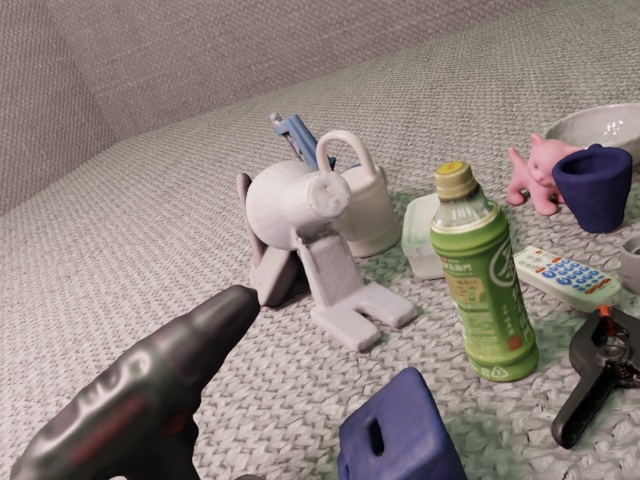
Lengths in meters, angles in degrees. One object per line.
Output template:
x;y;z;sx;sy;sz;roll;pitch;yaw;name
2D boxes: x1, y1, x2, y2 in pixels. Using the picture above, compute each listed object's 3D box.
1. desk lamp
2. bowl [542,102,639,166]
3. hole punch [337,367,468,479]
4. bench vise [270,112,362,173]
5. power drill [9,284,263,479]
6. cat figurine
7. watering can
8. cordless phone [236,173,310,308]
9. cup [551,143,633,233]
0.007;0.003;0.734;0.118;0.214;0.202;-31;25;-20;desk lamp
0.424;-0.141;0.858;0.167;0.075;0.167;-18;24;9;bowl
0.061;0.175;0.475;0.101;0.091;0.108;-21;24;2;hole punch
0.005;-0.137;1.023;0.207;0.220;0.121;-11;26;24;bench vise
-0.117;0.173;0.483;0.230;0.209;0.075;-31;25;-20;power drill
0.316;-0.104;0.817;0.067;0.118;0.127;-28;24;-14;cat figurine
0.051;-0.075;0.885;0.100;0.194;0.173;-12;26;21;watering can
-0.088;-0.003;0.862;0.094;0.185;0.147;-25;24;-8;cordless phone
0.353;-0.065;0.732;0.091;0.095;0.118;-6;28;32;cup
